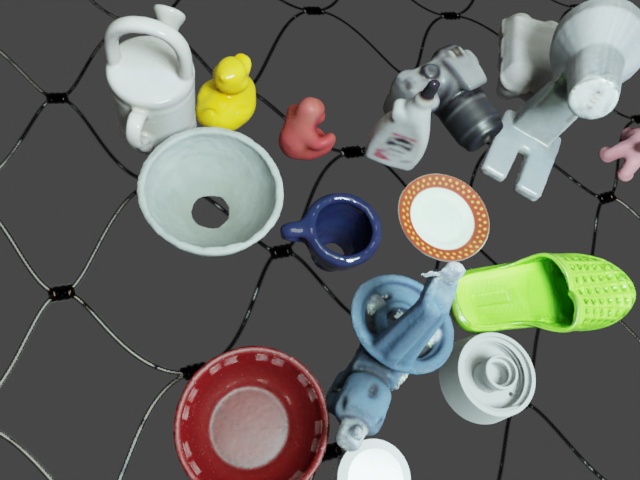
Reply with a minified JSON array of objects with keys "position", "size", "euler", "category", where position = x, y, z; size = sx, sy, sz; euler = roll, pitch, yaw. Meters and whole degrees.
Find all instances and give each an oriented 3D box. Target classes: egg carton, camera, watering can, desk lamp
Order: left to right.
[{"position":[-0.198,-0.196,0.672],"size":[0.101,0.194,0.173],"euler":[-9,70,-15],"category":"watering can"},{"position":[0.187,-0.193,0.808],"size":[0.143,0.100,0.136],"euler":[-29,77,-21],"category":"camera"},{"position":[0.327,-0.280,0.891],"size":[0.107,0.069,0.150],"euler":[11,66,-8],"category":"egg carton"},{"position":[0.337,-0.191,0.778],"size":[0.118,0.213,0.203],"euler":[28,65,0],"category":"desk lamp"}]

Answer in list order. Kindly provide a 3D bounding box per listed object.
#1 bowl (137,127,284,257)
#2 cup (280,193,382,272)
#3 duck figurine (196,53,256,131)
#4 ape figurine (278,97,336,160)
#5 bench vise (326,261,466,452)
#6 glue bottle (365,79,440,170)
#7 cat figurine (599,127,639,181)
[{"position":[-0.130,-0.048,0.693],"size":[0.167,0.074,0.167],"euler":[4,67,-11],"category":"bowl"},{"position":[0.006,0.002,0.692],"size":[0.118,0.095,0.091],"euler":[-2,69,-13],"category":"cup"},{"position":[-0.121,-0.198,0.750],"size":[0.077,0.086,0.105],"euler":[28,65,0],"category":"duck figurine"},{"position":[-0.017,-0.151,0.750],"size":[0.076,0.092,0.077],"euler":[-25,75,-20],"category":"ape figurine"},{"position":[0.088,0.117,0.595],"size":[0.121,0.219,0.207],"euler":[12,66,-7],"category":"bench vise"},{"position":[0.114,-0.150,0.734],"size":[0.078,0.173,0.037],"euler":[13,66,-6],"category":"glue bottle"},{"position":[0.500,-0.163,0.855],"size":[0.128,0.117,0.067],"euler":[-40,81,-23],"category":"cat figurine"}]
